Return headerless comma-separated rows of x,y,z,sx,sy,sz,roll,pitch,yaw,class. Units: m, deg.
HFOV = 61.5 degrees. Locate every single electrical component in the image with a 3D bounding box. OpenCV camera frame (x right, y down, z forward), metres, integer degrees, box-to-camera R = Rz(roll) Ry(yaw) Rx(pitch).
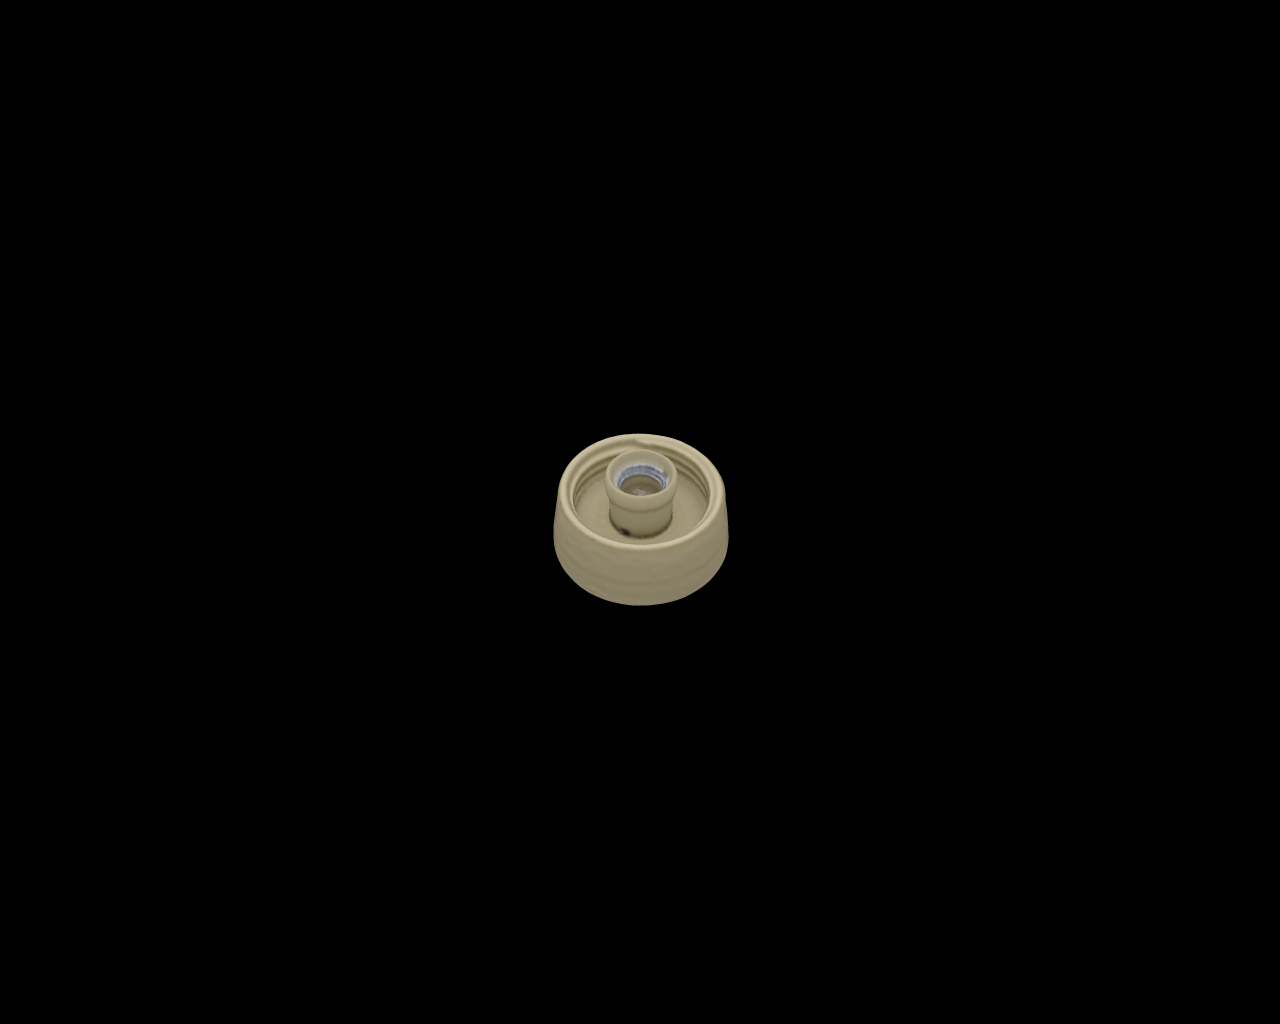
0.001,-0.003,0.650,0.108,0.108,0.060,0,-43,0,electrical component
